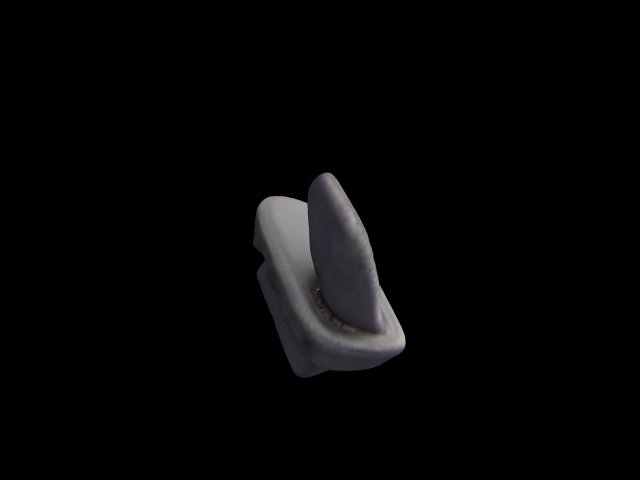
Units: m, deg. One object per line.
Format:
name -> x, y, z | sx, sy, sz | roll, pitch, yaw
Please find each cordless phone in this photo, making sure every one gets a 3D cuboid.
cordless phone -> 0.004, 0.001, 0.400 | 0.094, 0.185, 0.147 | -21, 55, -15
